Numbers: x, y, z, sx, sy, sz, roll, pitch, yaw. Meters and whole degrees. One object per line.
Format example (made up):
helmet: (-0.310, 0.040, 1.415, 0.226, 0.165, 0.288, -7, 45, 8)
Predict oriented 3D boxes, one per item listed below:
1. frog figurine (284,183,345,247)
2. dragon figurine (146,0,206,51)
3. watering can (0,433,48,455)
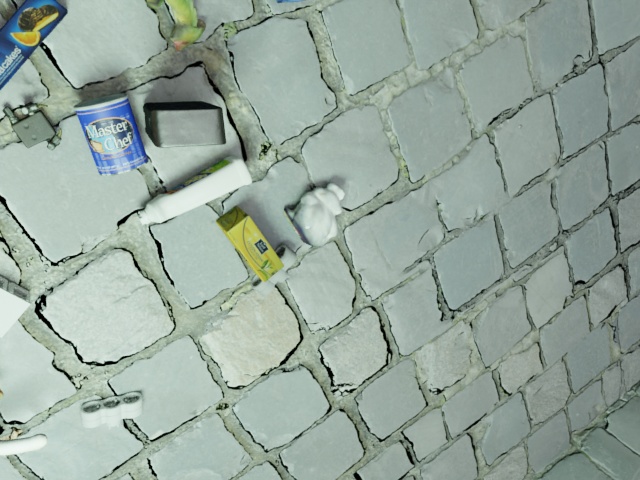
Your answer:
frog figurine: (0.004, -0.065, 1.297, 0.159, 0.123, 0.136, -34, 101, 0)
dragon figurine: (-0.268, -0.563, 0.970, 0.246, 0.123, 0.402, -34, 139, -55)
watering can: (-0.728, 0.425, 1.017, 0.349, 0.224, 0.103, -10, 96, -26)
